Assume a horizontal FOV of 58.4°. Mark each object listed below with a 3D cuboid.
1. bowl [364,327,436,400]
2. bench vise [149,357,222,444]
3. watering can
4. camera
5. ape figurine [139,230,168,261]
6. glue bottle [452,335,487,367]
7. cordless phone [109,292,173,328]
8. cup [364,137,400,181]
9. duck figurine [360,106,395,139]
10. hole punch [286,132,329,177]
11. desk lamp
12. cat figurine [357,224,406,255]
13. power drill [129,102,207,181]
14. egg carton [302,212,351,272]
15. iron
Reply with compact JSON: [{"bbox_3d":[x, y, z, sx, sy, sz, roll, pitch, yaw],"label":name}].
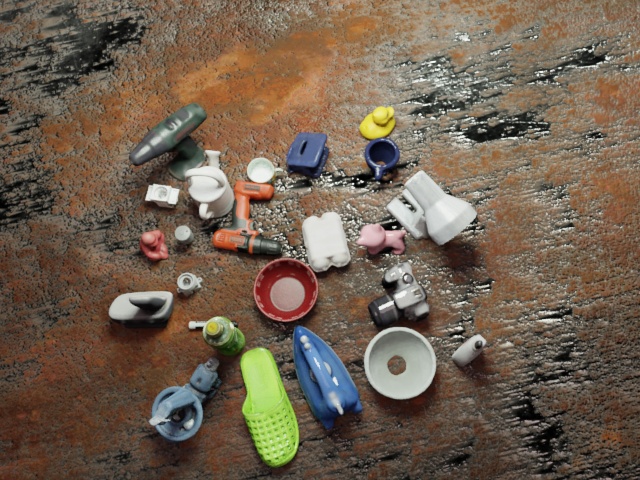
[{"bbox_3d":[0.187,0.294,1.357,0.167,0.075,0.167,0,72,2],"label":"bowl"},{"bbox_3d":[-0.311,0.351,1.278,0.121,0.220,0.207,14,73,7],"label":"bench vise"},{"bbox_3d":[-0.284,-0.143,1.450,0.101,0.194,0.173,-15,72,-3],"label":"watering can"},{"bbox_3d":[0.182,0.142,1.392,0.137,0.101,0.143,-23,73,-6],"label":"camera"},{"bbox_3d":[-0.428,0.008,1.460,0.076,0.092,0.078,19,74,8],"label":"ape figurine"},{"bbox_3d":[0.350,0.248,1.315,0.037,0.173,0.078,43,78,14],"label":"glue bottle"},{"bbox_3d":[-0.439,0.152,1.364,0.147,0.185,0.094,-5,72,0],"label":"cordless phone"},{"bbox_3d":[0.159,-0.197,1.506,0.091,0.095,0.118,9,73,5],"label":"cup"},{"bbox_3d":[0.157,-0.325,1.552,0.104,0.086,0.077,-28,73,-7],"label":"duck figurine"},{"bbox_3d":[-0.035,-0.232,1.525,0.101,0.091,0.109,17,73,7],"label":"hole punch"},{"bbox_3d":[0.267,-0.072,1.400,0.118,0.213,0.203,-42,75,-11],"label":"desk lamp"},{"bbox_3d":[0.154,-0.008,1.433,0.127,0.118,0.067,-4,72,1],"label":"cat figurine"},{"bbox_3d":[-0.374,-0.239,1.477,0.075,0.208,0.230,37,77,13],"label":"power drill"},{"bbox_3d":[0.013,0.005,1.458,0.107,0.069,0.150,-14,72,-3],"label":"egg carton"},{"bbox_3d":[-0.003,0.300,1.326,0.119,0.141,0.258,-28,73,-7],"label":"iron"}]
